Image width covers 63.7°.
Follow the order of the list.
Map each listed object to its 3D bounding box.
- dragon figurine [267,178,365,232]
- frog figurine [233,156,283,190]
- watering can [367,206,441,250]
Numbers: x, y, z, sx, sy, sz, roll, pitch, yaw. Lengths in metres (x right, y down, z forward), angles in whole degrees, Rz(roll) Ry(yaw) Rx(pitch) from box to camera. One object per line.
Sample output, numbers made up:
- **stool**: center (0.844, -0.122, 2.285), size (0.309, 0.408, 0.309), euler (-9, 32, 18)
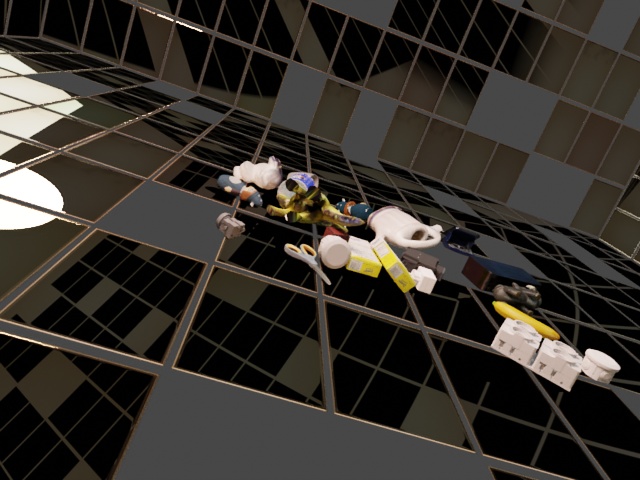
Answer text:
- **dragon figurine**: center (0.005, -0.076, 1.520), size (0.413, 0.122, 0.241), euler (23, 1, 34)
- **frog figurine**: center (-0.216, -0.225, 1.799), size (0.160, 0.120, 0.140), euler (-22, 41, -12)
- **watering can**: center (0.237, -0.029, 1.694), size (0.348, 0.102, 0.228), euler (-4, 28, -34)
